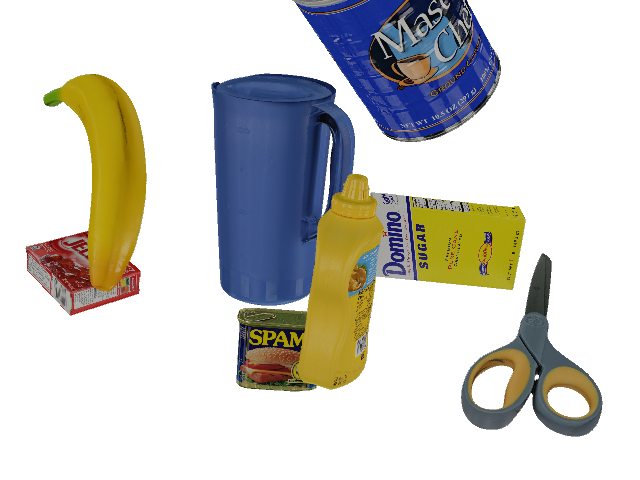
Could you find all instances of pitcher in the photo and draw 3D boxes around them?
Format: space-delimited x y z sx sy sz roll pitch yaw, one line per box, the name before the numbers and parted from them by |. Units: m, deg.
pitcher | -0.047 -0.054 1.167 0.145 0.243 0.149 0 21 -7

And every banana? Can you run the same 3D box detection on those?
banana | -0.149 -0.056 0.741 0.037 0.198 0.070 15 -52 -37

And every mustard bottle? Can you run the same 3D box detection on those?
mustard bottle | 0.022 0.033 0.977 0.058 0.192 0.096 15 21 19

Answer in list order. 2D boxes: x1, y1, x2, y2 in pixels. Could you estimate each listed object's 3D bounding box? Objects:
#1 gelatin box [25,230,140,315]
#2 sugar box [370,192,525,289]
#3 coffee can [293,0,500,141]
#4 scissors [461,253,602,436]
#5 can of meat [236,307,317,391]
gelatin box | -0.222 0.027 0.995 0.073 0.030 0.089 -17 39 -36
sugar box | 0.140 0.001 1.232 0.176 0.093 0.048 4 23 -3
coffee can | 0.052 -0.153 0.746 0.103 0.102 0.140 0 -37 37
scissors | 0.161 0.070 0.726 0.096 0.016 0.201 19 36 24
can of meat | -0.049 0.129 1.260 0.102 0.084 0.057 4 13 -1
